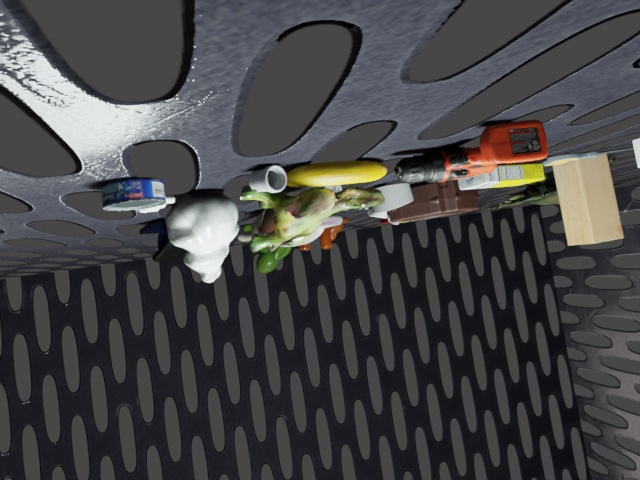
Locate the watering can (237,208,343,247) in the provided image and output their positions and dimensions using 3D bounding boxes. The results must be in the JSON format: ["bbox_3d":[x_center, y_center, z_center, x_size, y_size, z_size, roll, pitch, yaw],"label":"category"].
[{"bbox_3d":[-0.114,-0.028,1.401,0.346,0.104,0.224,-10,176,20],"label":"watering can"}]

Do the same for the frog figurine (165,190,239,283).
[{"bbox_3d":[-0.204,-0.004,0.912,0.122,0.160,0.138,-13,175,31],"label":"frog figurine"}]

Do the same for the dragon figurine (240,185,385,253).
[{"bbox_3d":[0.003,-0.048,0.960,0.242,0.122,0.410,-7,179,17],"label":"dragon figurine"}]
